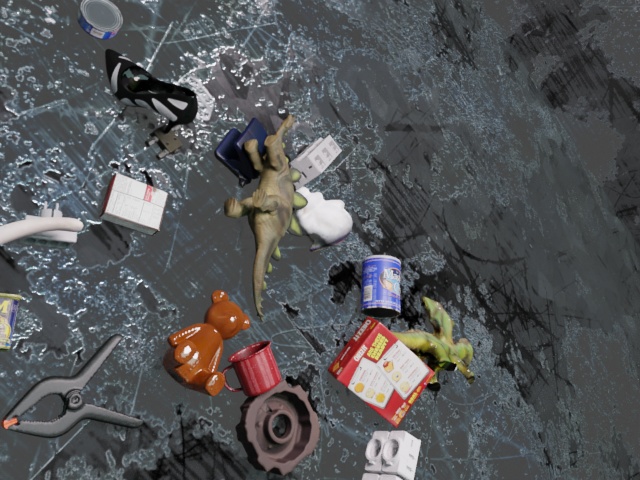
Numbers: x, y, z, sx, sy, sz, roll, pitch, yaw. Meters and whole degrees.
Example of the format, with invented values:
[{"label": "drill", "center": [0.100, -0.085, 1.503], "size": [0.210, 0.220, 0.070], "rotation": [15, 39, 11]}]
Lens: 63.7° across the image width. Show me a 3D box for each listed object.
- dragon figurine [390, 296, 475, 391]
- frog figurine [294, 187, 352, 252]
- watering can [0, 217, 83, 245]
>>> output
[{"label": "dragon figurine", "center": [0.305, 0.265, 1.429], "size": [0.406, 0.120, 0.249], "rotation": [39, 35, -24]}, {"label": "frog figurine", "center": [0.004, -0.064, 1.277], "size": [0.139, 0.122, 0.158], "rotation": [-30, 105, -25]}, {"label": "watering can", "center": [-0.562, -0.009, 0.758], "size": [0.346, 0.102, 0.229], "rotation": [20, 58, -15]}]
